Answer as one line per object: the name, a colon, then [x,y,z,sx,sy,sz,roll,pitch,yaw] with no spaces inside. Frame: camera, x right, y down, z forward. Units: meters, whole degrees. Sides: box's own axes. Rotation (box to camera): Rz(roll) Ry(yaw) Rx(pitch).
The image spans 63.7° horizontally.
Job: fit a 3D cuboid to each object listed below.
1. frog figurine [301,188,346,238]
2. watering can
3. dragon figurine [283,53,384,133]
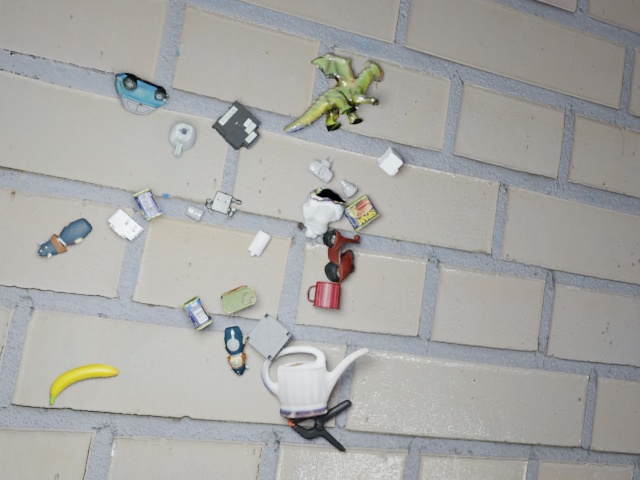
frog figurine: [0.005,-0.084,1.677,0.137,0.125,0.156,2,125,-24]
watering can: [-0.012,0.444,1.621,0.347,0.104,0.225,-4,88,2]
dragon figurine: [0.043,-0.500,1.703,0.412,0.120,0.245,-16,76,-18]
